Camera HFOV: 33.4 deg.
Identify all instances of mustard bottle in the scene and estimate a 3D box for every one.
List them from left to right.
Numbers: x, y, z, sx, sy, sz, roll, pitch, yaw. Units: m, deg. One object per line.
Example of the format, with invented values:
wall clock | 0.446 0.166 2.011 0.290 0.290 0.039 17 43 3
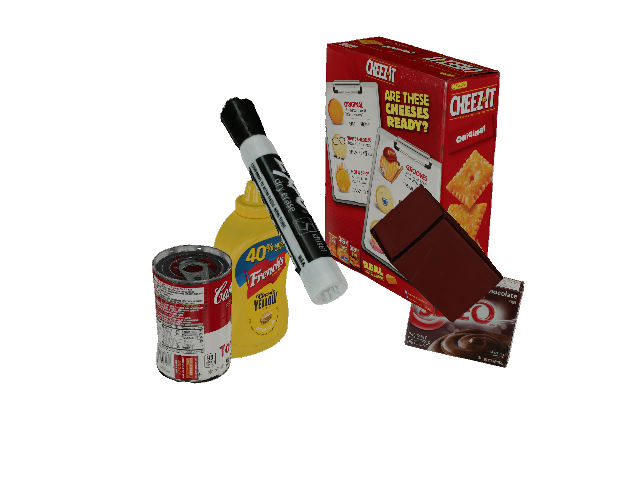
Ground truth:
mustard bottle | -0.073 0.026 1.145 0.096 0.192 0.058 -19 33 -41

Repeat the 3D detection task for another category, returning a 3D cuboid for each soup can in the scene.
soup can | -0.111 0.064 0.924 0.068 0.102 0.068 2 26 -1

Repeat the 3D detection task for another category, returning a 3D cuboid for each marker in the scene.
marker | -0.020 -0.023 0.523 0.020 0.121 0.020 -22 -27 -12

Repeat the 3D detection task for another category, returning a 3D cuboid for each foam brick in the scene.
foam brick | 0.084 0.010 0.767 0.078 0.051 0.053 43 9 -31

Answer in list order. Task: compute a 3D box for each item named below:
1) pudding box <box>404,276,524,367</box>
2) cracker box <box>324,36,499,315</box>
pudding box | 0.151 0.076 1.127 0.113 0.090 0.039 11 23 10
cracker box | 0.078 -0.063 0.964 0.071 0.214 0.164 -16 29 -33
